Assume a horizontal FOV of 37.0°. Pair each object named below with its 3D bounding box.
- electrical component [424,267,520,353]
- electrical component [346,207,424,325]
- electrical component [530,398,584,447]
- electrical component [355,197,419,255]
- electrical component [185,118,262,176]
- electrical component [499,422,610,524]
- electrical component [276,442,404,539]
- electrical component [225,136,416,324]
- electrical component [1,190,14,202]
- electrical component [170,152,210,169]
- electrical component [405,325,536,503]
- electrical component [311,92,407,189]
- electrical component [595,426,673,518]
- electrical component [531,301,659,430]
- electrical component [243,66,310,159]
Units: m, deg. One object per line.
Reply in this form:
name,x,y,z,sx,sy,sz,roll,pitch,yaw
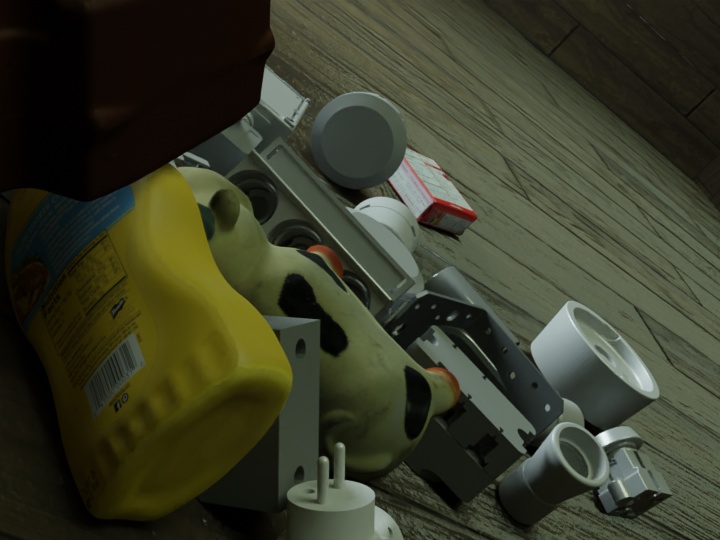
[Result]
electrical component,0.071,0.040,0.794,0.077,0.043,0.079,50,21,17
electrical component,0.000,0.000,0.726,0.080,0.051,0.080,37,21,-17
electrical component,0.129,0.107,0.774,0.078,0.040,0.040,23,29,-45
electrical component,0.013,-0.020,0.789,0.055,0.055,0.047,41,24,-7
electrical component,-0.113,-0.096,0.695,0.089,0.055,0.050,41,20,-8
electrical component,0.117,0.130,0.669,0.044,0.065,0.044,23,41,-22
electrical component,-0.012,0.113,0.449,0.044,0.079,0.077,4,10,19
electrical component,-0.036,-0.008,0.653,0.121,0.079,0.063,47,-2,10
electrical component,-0.158,-0.061,0.552,0.055,0.047,0.055,37,21,-17
electrical component,-0.124,-0.051,0.605,0.081,0.042,0.063,22,30,-44
electrical component,0.051,0.088,0.642,0.089,0.055,0.050,46,19,6
electrical component,0.001,-0.111,0.911,0.080,0.080,0.051,42,15,-4
electrical component,0.199,0.152,0.814,0.066,0.048,0.055,21,37,-47
electrical component,0.192,0.086,0.908,0.108,0.060,0.108,37,21,-17
electrical component,-0.083,-0.108,0.767,0.062,0.061,0.096,40,20,-10
